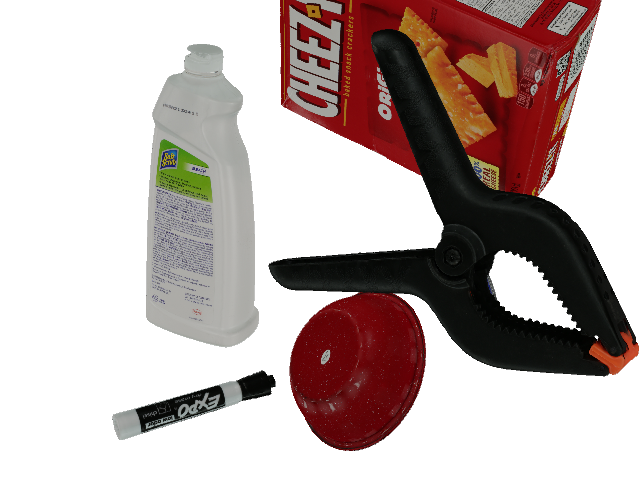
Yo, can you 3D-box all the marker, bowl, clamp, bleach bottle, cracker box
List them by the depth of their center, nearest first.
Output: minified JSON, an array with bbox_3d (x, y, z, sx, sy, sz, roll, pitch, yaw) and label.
[{"bbox_3d":[0.076,-0.005,0.564,0.210,0.165,0.036,29,26,25],"label":"clamp"},{"bbox_3d":[0.073,-0.128,0.758,0.214,0.164,0.072,28,55,20],"label":"cracker box"},{"bbox_3d":[-0.089,0.117,0.769,0.121,0.020,0.020,-14,5,-22],"label":"marker"},{"bbox_3d":[-0.097,-0.039,0.908,0.103,0.251,0.068,15,26,19],"label":"bleach bottle"},{"bbox_3d":[0.022,0.117,1.025,0.162,0.162,0.055,0,-19,46],"label":"bowl"}]

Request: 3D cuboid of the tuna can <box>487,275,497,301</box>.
[{"bbox_3d":[0.164,0.063,1.169,0.033,0.086,0.086,-14,2,-7],"label":"tuna can"}]
